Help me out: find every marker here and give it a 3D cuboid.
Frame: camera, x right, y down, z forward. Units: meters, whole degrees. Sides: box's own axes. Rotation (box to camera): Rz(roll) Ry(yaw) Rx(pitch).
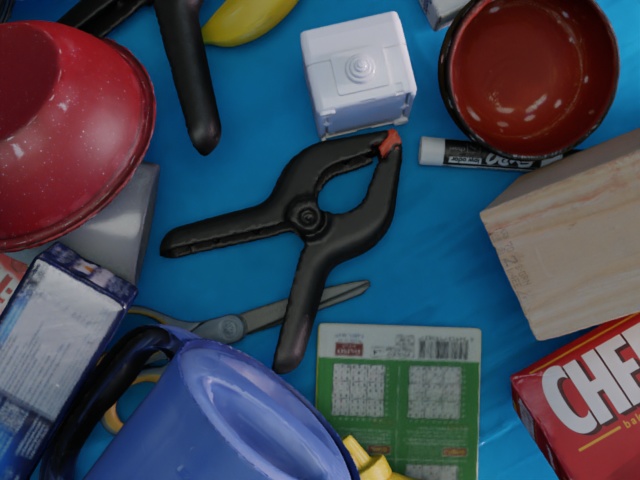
[{"bbox_3d":[0.126,-0.055,0.703,0.121,0.020,0.020,4,87,1],"label":"marker"}]

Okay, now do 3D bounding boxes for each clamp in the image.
[{"bbox_3d":[-0.005,0.001,0.688,0.171,0.039,0.120,-36,83,-3],"label":"clamp"},{"bbox_3d":[-0.118,-0.164,0.693,0.165,0.036,0.210,10,80,19],"label":"clamp"}]

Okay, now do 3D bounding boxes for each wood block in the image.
[{"bbox_3d":[0.211,-0.023,0.615,0.206,0.090,0.090,-22,96,32],"label":"wood block"}]

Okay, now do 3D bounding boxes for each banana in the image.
[{"bbox_3d":[-0.027,-0.205,0.702,0.069,0.037,0.198,26,88,1],"label":"banana"}]

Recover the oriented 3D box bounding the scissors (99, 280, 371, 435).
[{"bbox_3d":[-0.065,0.078,0.699,0.201,0.016,0.096,-3,86,1],"label":"scissors"}]

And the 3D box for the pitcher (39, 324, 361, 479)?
[{"bbox_3d":[-0.106,0.178,0.629,0.145,0.149,0.243,36,103,-21],"label":"pitcher"}]

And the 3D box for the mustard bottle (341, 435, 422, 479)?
[{"bbox_3d":[0.059,0.207,0.656,0.096,0.058,0.191,-30,89,-2],"label":"mustard bottle"}]

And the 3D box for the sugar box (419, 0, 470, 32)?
[{"bbox_3d":[0.081,-0.237,0.699,0.093,0.048,0.176,-25,86,-1],"label":"sugar box"}]

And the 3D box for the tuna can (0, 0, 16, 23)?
[{"bbox_3d":[-0.227,-0.153,0.677,0.034,0.086,0.086,24,88,3],"label":"tuna can"}]

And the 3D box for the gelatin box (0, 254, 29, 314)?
[{"bbox_3d":[-0.211,0.037,0.695,0.089,0.030,0.073,45,88,2],"label":"gelatin box"}]

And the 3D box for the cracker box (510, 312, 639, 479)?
[{"bbox_3d":[0.236,0.137,0.627,0.164,0.072,0.214,-29,62,-2],"label":"cracker box"}]

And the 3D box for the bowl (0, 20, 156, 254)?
[{"bbox_3d":[-0.180,-0.074,0.621,0.162,0.055,0.162,-8,59,12],"label":"bowl"}]
